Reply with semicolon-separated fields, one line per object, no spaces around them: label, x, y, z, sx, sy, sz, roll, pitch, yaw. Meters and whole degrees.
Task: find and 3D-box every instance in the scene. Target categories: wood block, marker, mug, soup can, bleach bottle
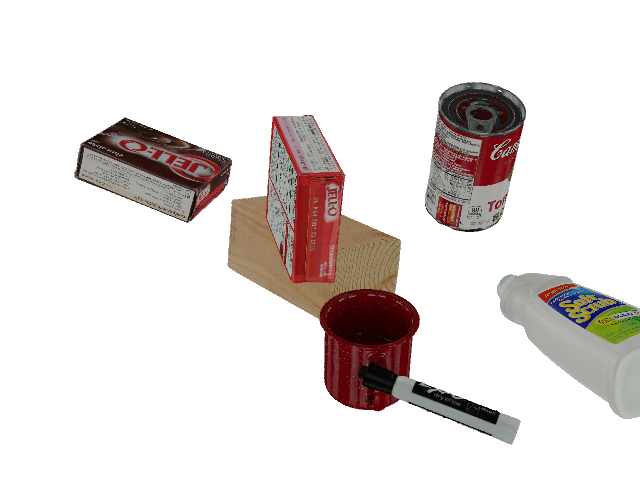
wood block;-0.012;0.017;1.218;0.090;0.090;0.206;-8;21;-36
marker;0.084;0.116;0.772;0.121;0.020;0.020;20;4;12
mug;0.047;0.111;0.996;0.093;0.081;0.117;-5;32;-9
soup can;0.122;-0.065;0.855;0.068;0.102;0.068;2;42;-2
bleach bottle;0.242;0.083;1.018;0.102;0.068;0.251;-14;20;-21

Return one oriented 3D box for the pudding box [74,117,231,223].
pudding box;-0.146;-0.063;0.942;0.113;0.039;0.090;20;24;7

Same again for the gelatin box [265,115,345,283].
gelatin box;-0.010;-0.026;0.652;0.030;0.073;0.089;-3;30;-14
